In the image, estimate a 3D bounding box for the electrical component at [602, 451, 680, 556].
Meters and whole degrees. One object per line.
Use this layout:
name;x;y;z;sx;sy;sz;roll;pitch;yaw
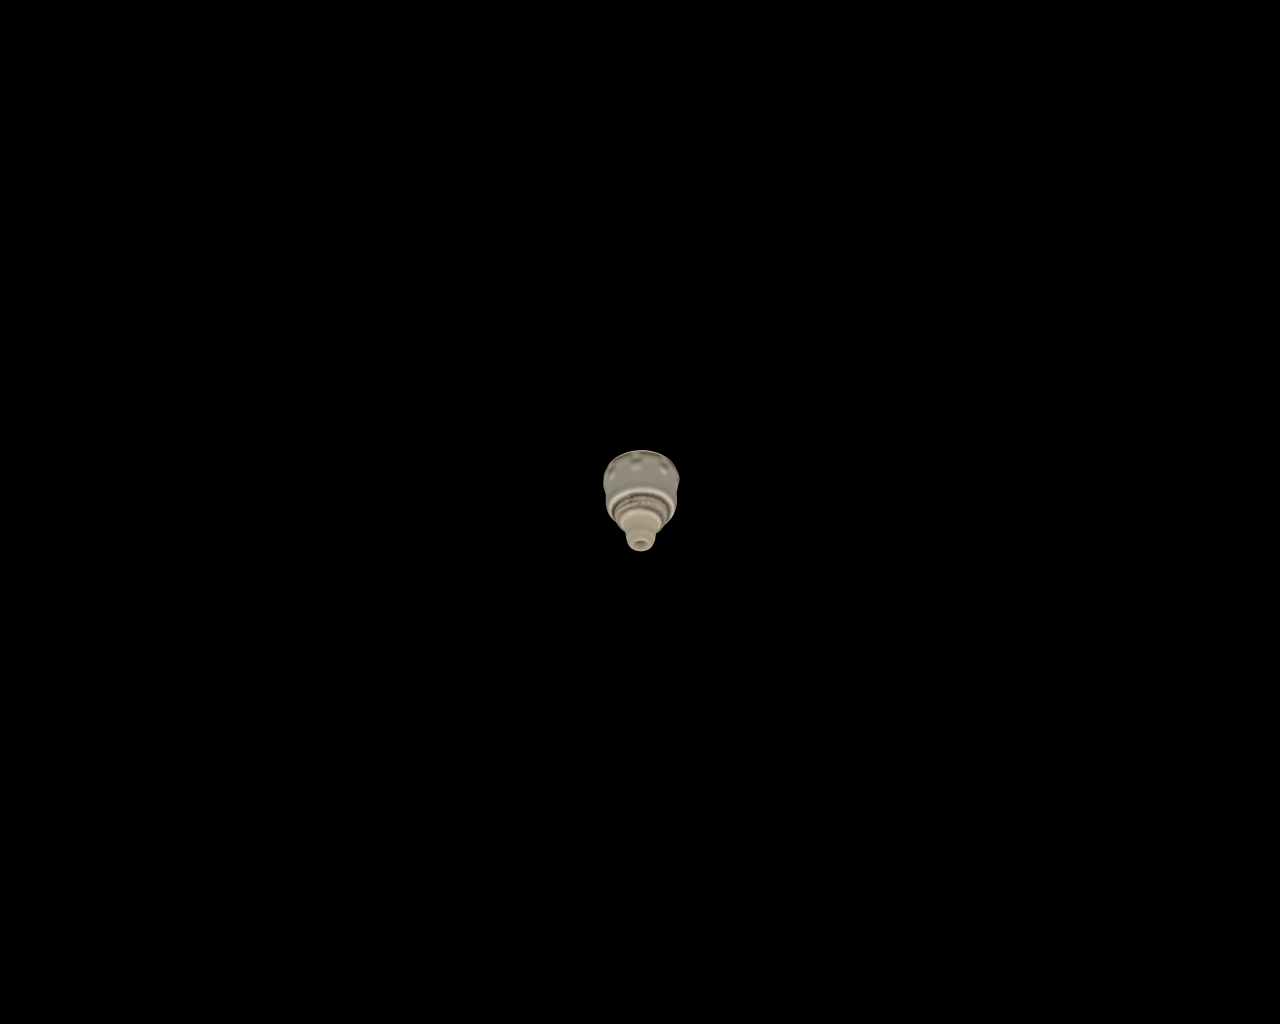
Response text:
electrical component;0.001;-0.003;0.650;0.048;0.062;0.048;0;-42;0
